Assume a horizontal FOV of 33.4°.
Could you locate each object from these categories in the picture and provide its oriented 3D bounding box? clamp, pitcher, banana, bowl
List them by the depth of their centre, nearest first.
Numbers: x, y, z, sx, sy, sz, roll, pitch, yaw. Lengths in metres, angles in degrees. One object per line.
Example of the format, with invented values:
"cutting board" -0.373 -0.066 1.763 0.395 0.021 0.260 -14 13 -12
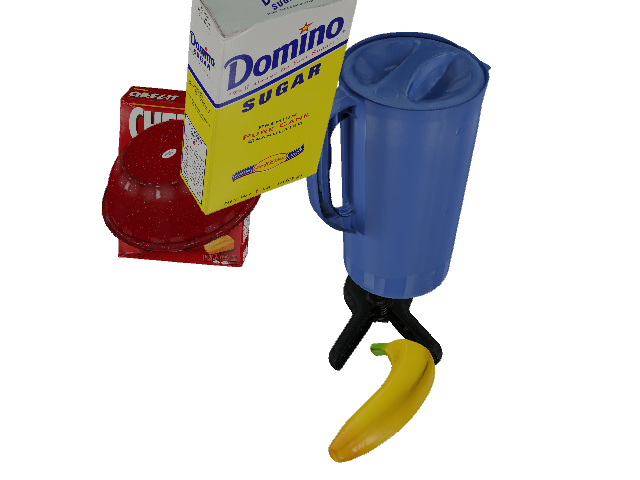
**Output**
"banana" 0.060 0.128 0.900 0.070 0.037 0.197 -28 9 21
"pitcher" 0.070 -0.061 1.009 0.149 0.243 0.145 9 40 9
"bowl" -0.138 -0.065 1.017 0.162 0.162 0.055 0 -42 13
"clamp" 0.076 0.078 1.186 0.120 0.171 0.039 7 -42 2

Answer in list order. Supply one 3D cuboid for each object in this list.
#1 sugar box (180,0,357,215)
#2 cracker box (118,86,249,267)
"sugar box" -0.037 -0.094 0.676 0.093 0.048 0.176 -23 -24 -22
"cracker box" -0.171 -0.078 1.357 0.164 0.214 0.072 6 22 2
